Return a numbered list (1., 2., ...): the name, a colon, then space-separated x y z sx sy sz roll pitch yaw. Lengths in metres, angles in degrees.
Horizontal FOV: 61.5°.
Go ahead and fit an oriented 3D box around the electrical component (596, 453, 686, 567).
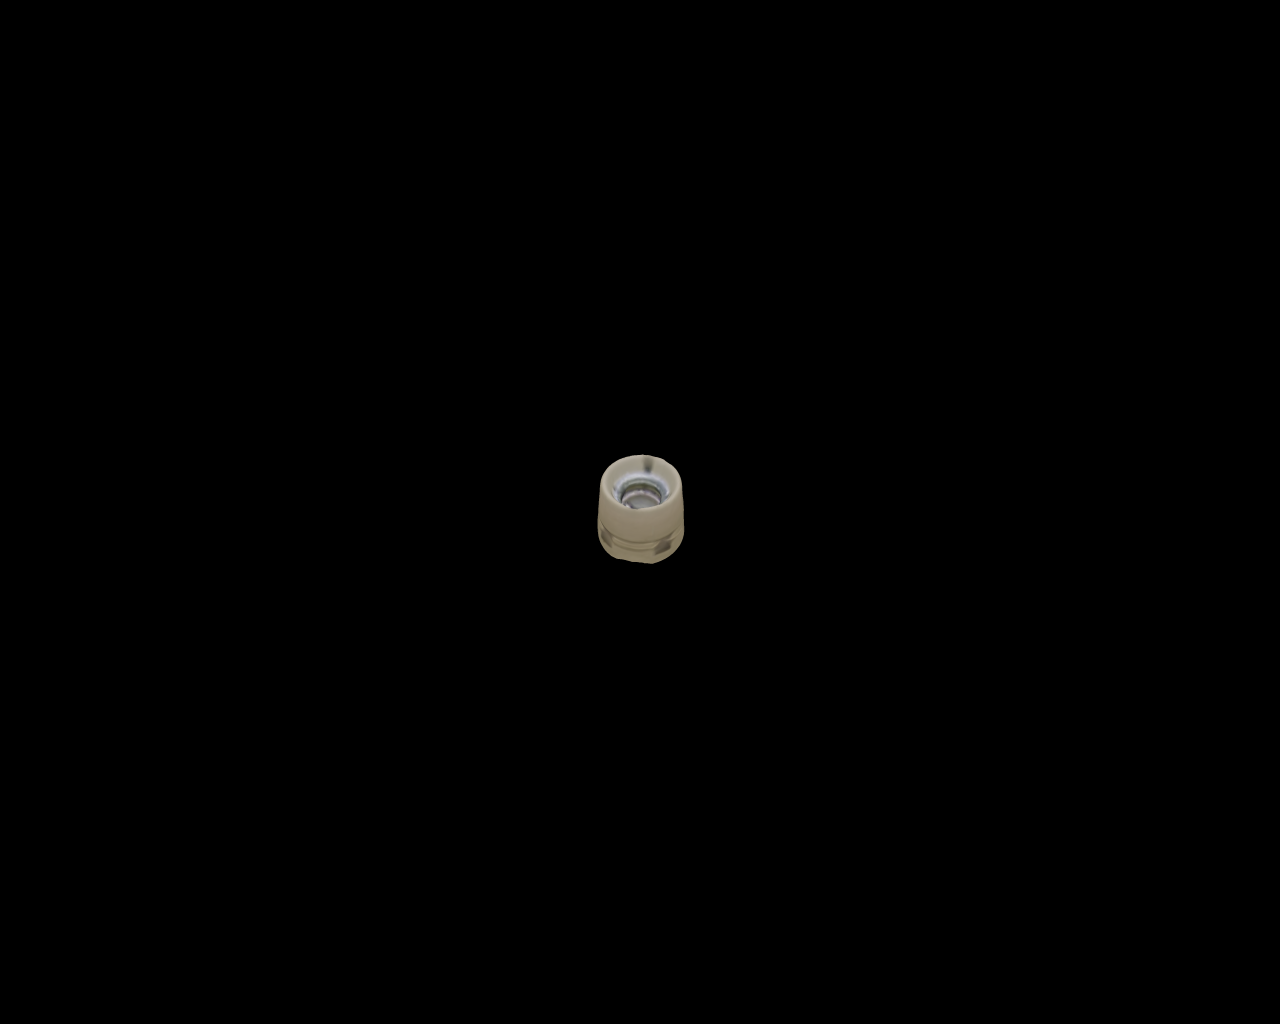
1. electrical component: 0.001 -0.003 0.650 0.055 0.055 0.047 0 -43 0
